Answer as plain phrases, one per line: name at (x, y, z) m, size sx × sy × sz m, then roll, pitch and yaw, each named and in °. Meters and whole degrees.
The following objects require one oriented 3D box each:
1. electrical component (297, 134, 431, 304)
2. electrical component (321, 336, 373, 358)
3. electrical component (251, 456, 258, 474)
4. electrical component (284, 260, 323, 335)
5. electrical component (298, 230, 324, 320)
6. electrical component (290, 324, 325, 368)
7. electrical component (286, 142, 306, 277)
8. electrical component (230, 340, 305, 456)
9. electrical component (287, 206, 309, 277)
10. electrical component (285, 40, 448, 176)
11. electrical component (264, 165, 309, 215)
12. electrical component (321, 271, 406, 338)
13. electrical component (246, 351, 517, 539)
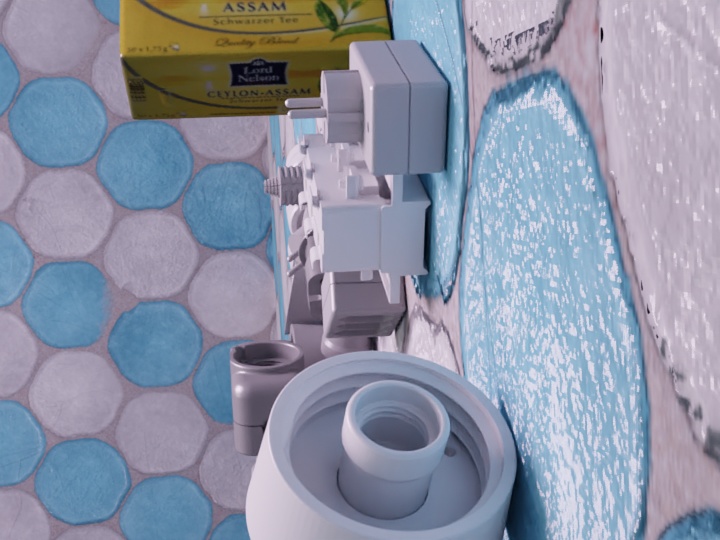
electrical component at (-0.001, -0.043, 0.634) m, size 0.121 × 0.063 × 0.078 m, roll -106°, pitch 15°, yaw -62°
electrical component at (-0.008, 0.045, 0.836) m, size 0.040 × 0.040 × 0.046 m, roll -105°, pitch 20°, yaw -60°
electrical component at (-0.061, 0.151, 0.816) m, size 0.043 × 0.043 × 0.062 m, roll -112°, pitch 21°, yaw -69°
electrical component at (-0.039, 0.007, 0.961) m, size 0.099 × 0.064 × 0.099 m, roll 177°, pitch 90°, yaw -83°
electrical component at (-0.014, -0.003, 0.787) m, size 0.078 × 0.058 × 0.057 m, roll 88°, pitch 172°, yaw -46°
electrical component at (-0.025, 0.098, 0.906) m, size 0.108 × 0.060 × 0.108 m, roll 177°, pitch 90°, yaw -83°
electrical component at (-0.044, -0.059, 1.027) m, size 0.073 × 0.052 × 0.138 m, roll -106°, pitch 15°, yaw -62°
electrical component at (-0.068, 0.089, 0.797) m, size 0.095 × 0.054 × 0.059 m, roll -114°, pitch 21°, yaw -71°
electrical component at (-0.029, -0.024, 0.844) m, size 0.043 × 0.079 × 0.077 m, roll 37°, pitch 148°, yaw 21°
electrical component at (0.000, -0.085, 0.555) m, size 0.083 × 0.076 × 0.047 m, roll -107°, pitch 15°, yaw -63°
electrical component at (-0.029, -0.062, 0.778) m, size 0.043 × 0.081 × 0.043 m, roll 177°, pitch 90°, yaw -83°
electrical component at (0.000, 0.000, 0.712) m, size 0.065 × 0.047 × 0.076 m, roll 110°, pitch 157°, yaw -71°
electrical component at (0.011, 0.079, 0.431) m, size 0.108 × 0.108 × 0.060 m, roll -101°, pitch 17°, yaw -49°
